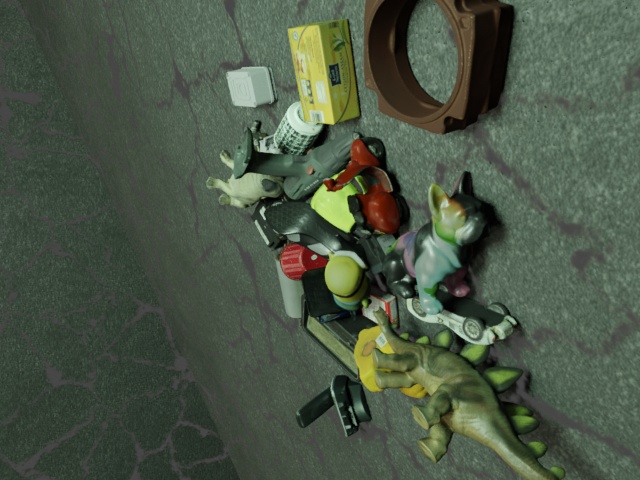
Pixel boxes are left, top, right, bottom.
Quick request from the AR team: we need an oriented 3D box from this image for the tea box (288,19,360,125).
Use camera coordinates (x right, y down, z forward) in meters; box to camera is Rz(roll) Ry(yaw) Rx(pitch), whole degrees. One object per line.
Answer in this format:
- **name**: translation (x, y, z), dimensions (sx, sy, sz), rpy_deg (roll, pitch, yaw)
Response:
- **tea box**: translation (0.008, -0.299, 0.961), dimensions (0.098, 0.068, 0.169), rpy_deg (23, 129, 49)

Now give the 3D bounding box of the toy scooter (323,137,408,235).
- **toy scooter**: translation (0.075, -0.082, 0.948), dimensions (0.075, 0.135, 0.183), rpy_deg (-6, 107, 57)

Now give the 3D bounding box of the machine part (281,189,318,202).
- **machine part**: translation (-0.048, -0.117, 1.218), dimensions (0.084, 0.039, 0.139), rpy_deg (52, 147, 6)

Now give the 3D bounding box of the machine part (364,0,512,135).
- **machine part**: translation (0.151, -0.261, 0.745), dimensions (0.201, 0.087, 0.201), rpy_deg (35, 137, 42)

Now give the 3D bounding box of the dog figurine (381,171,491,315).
- **dog figurine**: translation (0.184, -0.007, 0.866), dimensions (0.192, 0.108, 0.219), rpy_deg (34, 134, 47)

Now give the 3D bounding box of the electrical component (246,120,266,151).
- **electrical component**: translation (-0.158, -0.229, 1.300), dimensions (0.078, 0.045, 0.102), rpy_deg (58, 149, 10)

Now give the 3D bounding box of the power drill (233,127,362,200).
- **power drill**: translation (-0.055, -0.160, 1.040), dimensions (0.232, 0.207, 0.086), rpy_deg (138, 128, -57)

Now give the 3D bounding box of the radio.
- **radio**: translation (0.047, 0.212, 1.271), dimensions (0.230, 0.073, 0.130), rpy_deg (35, 139, 41)

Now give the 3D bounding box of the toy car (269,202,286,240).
- **toy car**: translation (-0.038, -0.037, 1.215), dimensions (0.202, 0.053, 0.089), rpy_deg (10, 127, 39)

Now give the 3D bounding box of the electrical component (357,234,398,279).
- **electrical component**: translation (0.128, 0.036, 1.011), dimensions (0.119, 0.075, 0.048), rpy_deg (65, 151, 9)

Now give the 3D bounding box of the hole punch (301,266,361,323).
- **hole punch**: translation (0.029, 0.119, 1.189), dimensions (0.092, 0.116, 0.142), rpy_deg (62, -164, -65)

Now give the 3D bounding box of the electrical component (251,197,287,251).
- **electrical component**: translation (-0.111, -0.047, 1.347), dimensions (0.115, 0.058, 0.134), rpy_deg (59, 150, 7)

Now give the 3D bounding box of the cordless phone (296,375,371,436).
- **cordless phone**: translation (0.029, 0.444, 1.361), dimensions (0.089, 0.184, 0.146), rpy_deg (2, 113, 53)

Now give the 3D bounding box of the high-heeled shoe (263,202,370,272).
- **high-heeled shoe**: translation (-0.002, -0.003, 1.142), dimensions (0.249, 0.086, 0.145), rpy_deg (23, 164, 39)

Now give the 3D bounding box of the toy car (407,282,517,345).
- **toy car**: translation (0.234, 0.124, 0.908), dimensions (0.202, 0.073, 0.056), rpy_deg (21, 126, 51)

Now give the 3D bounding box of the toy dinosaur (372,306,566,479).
- **toy dinosaur**: translation (0.235, 0.258, 0.871), dimensions (0.472, 0.198, 0.104), rpy_deg (50, 158, 43)

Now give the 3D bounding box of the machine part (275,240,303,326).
- **machine part**: translation (-0.063, 0.110, 1.369), dimensions (0.079, 0.079, 0.242), rpy_deg (24, 132, 49)

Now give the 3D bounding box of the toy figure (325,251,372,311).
- **toy figure**: translation (0.058, 0.089, 1.048), dimensions (0.180, 0.082, 0.089), rpy_deg (77, -165, -57)

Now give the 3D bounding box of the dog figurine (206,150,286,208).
- **dog figurine**: translation (-0.139, -0.118, 1.247), dimensions (0.191, 0.172, 0.121), rpy_deg (16, 85, 25)

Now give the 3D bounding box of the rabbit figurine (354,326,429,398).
- **rabbit figurine**: translation (0.150, 0.260, 1.095), dimensions (0.173, 0.122, 0.162), rpy_deg (38, 173, -19)
